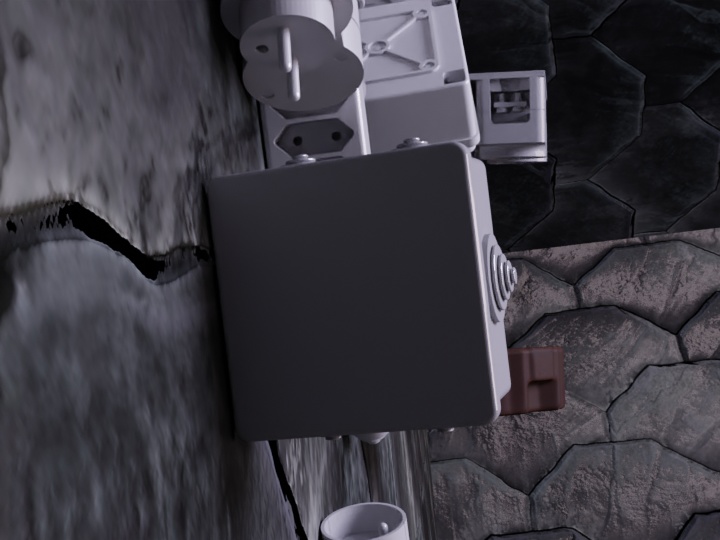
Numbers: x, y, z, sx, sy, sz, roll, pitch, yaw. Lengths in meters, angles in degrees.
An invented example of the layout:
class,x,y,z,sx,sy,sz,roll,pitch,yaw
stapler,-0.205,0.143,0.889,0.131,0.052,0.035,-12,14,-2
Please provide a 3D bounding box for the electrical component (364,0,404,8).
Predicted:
class,x,y,z,sx,sy,sz,roll,pitch,yaw
electrical component,0.008,-0.190,0.920,0.057,0.078,0.113,-81,164,-65

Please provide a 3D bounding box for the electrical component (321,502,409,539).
class,x,y,z,sx,sy,sz,roll,pitch,yaw
electrical component,0.007,0.165,0.546,0.043,0.043,0.081,-80,163,-77

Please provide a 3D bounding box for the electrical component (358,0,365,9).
class,x,y,z,sx,sy,sz,roll,pitch,yaw
electrical component,-0.024,-0.221,0.792,0.044,0.044,0.065,69,10,-74

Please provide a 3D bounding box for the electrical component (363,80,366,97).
class,x,y,z,sx,sy,sz,roll,pitch,yaw
electrical component,-0.022,-0.118,0.603,0.055,0.045,0.045,78,7,-51

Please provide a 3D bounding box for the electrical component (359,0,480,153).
class,x,y,z,sx,sy,sz,roll,pitch,yaw
electrical component,0.016,-0.120,0.691,0.108,0.109,0.056,-93,172,-46

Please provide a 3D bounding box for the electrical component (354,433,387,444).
class,x,y,z,sx,sy,sz,roll,pitch,yaw
electrical component,0.007,0.099,0.722,0.061,0.035,0.035,82,3,-56

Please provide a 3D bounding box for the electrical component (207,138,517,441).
class,x,y,z,sx,sy,sz,roll,pitch,yaw
electrical component,0.003,0.008,0.364,0.048,0.100,0.099,-9,92,-73

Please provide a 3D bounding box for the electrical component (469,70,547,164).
class,x,y,z,sx,sy,sz,roll,pitch,yaw
electrical component,0.098,-0.118,0.871,0.186,0.105,0.060,-19,108,-79

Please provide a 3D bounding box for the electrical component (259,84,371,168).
class,x,y,z,sx,sy,sz,roll,pitch,yaw
electrical component,-0.018,-0.056,0.533,0.075,0.047,0.083,-57,140,-84

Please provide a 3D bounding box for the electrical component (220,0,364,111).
class,x,y,z,sx,sy,sz,roll,pitch,yaw
electrical component,-0.029,-0.102,0.419,0.138,0.052,0.073,75,9,-64
